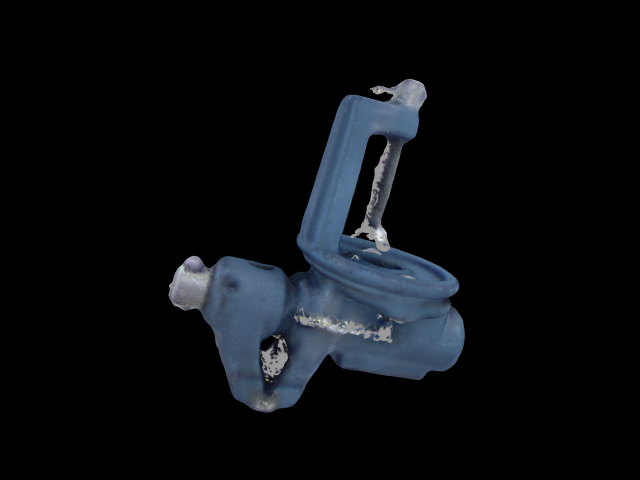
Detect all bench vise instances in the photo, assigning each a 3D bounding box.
[{"bbox_3d":[0.010,0.004,0.390,0.208,0.220,0.121,-9,17,-31],"label":"bench vise"}]
